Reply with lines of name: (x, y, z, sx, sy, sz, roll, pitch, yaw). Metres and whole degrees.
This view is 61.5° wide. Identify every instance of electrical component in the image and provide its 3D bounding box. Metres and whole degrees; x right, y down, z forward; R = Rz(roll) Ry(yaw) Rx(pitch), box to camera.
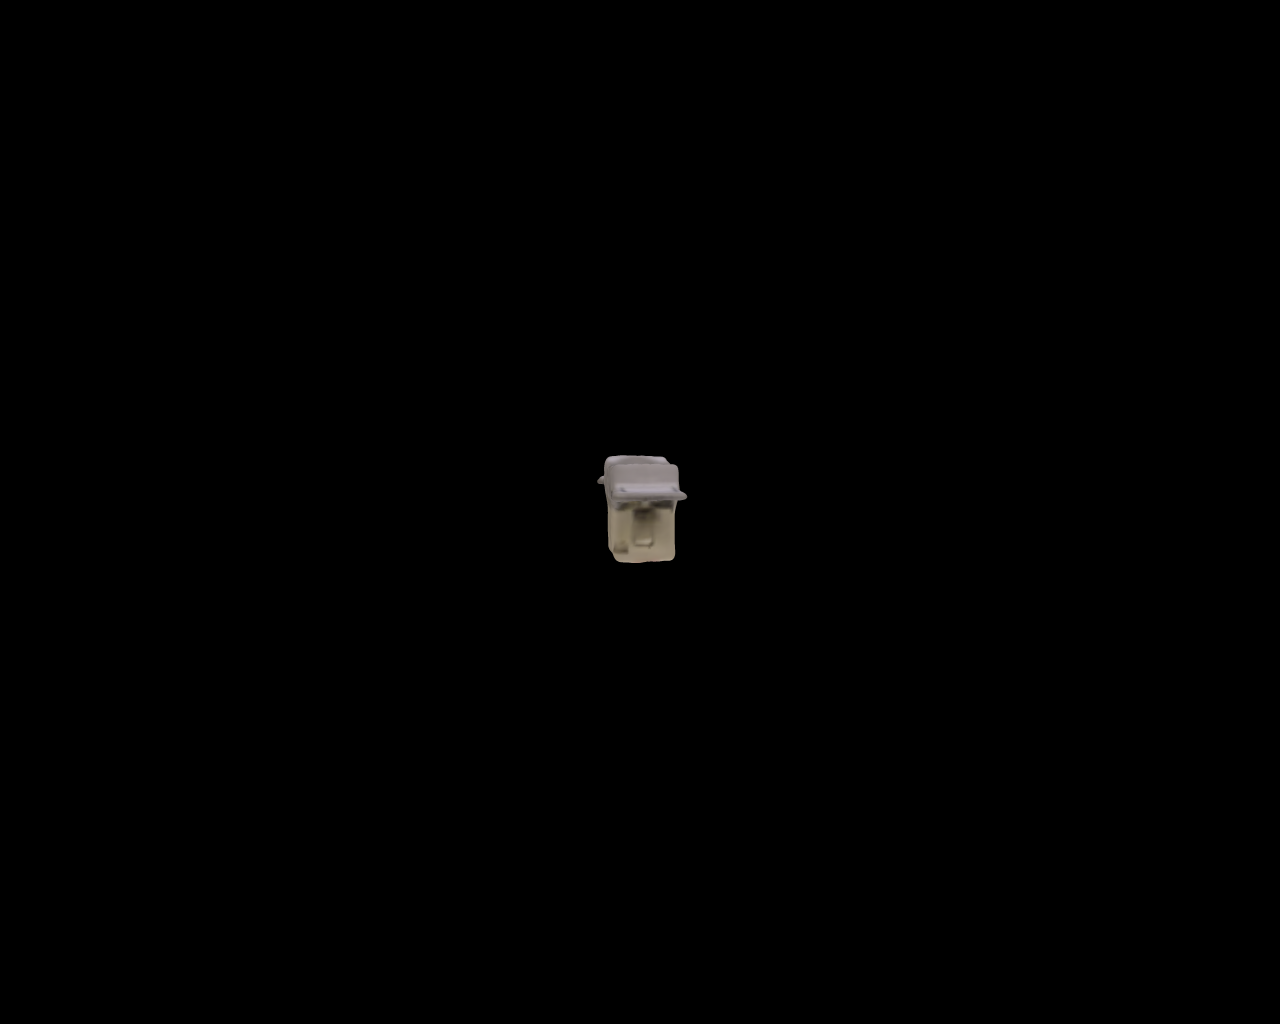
electrical component: (0.001, -0.003, 0.650, 0.042, 0.063, 0.081, -1, 9, -7)
